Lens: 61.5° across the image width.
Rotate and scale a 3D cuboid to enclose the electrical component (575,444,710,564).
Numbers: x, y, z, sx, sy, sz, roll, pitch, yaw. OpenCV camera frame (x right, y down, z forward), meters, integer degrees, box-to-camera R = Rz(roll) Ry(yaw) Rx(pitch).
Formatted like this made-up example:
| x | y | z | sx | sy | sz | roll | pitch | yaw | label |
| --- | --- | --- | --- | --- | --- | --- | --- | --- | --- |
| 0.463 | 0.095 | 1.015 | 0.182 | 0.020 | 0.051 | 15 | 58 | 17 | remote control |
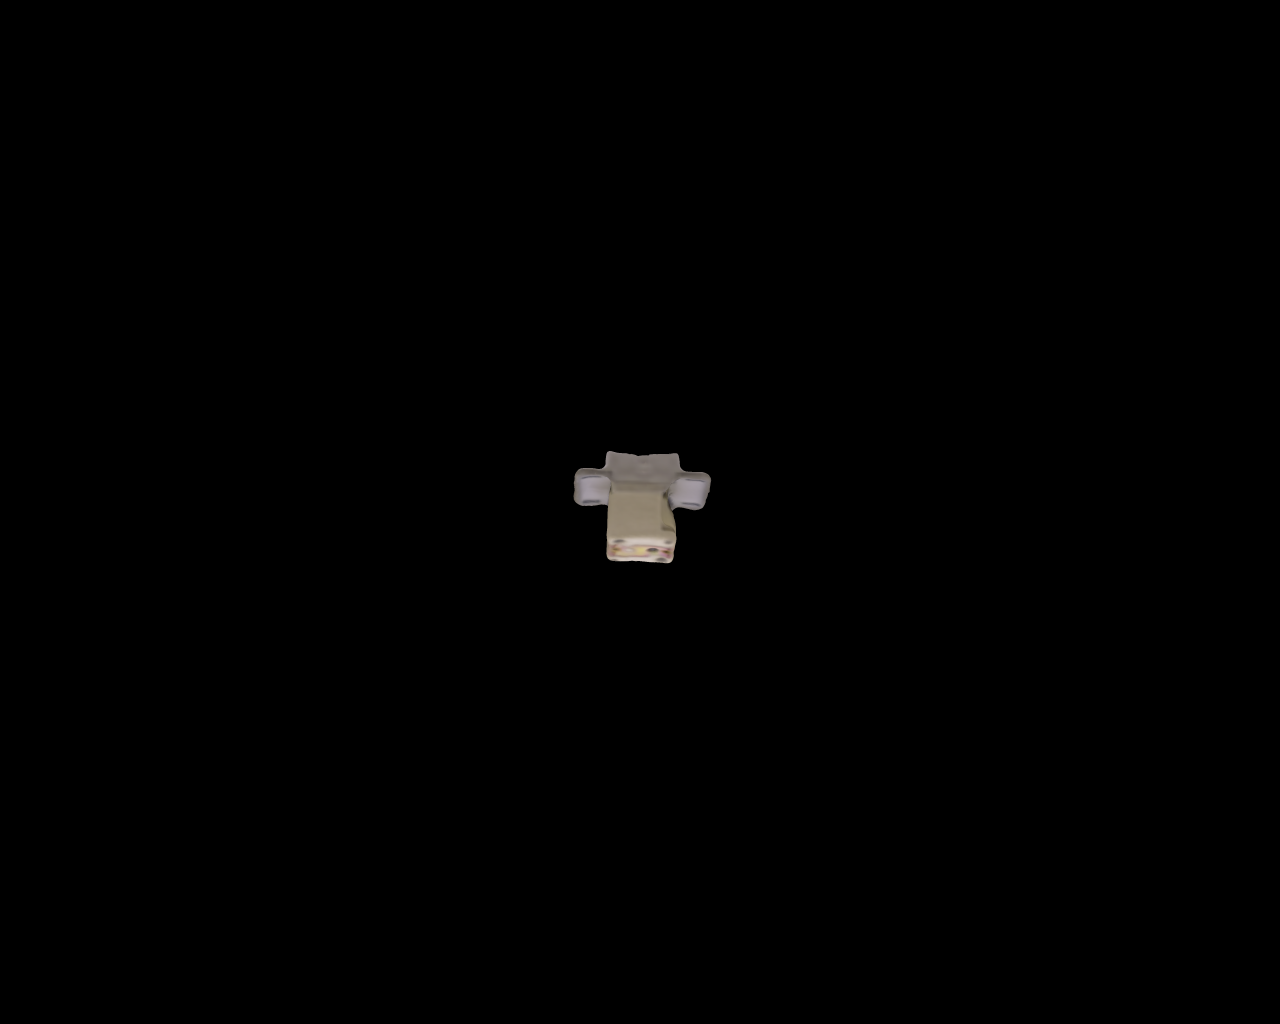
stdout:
| x | y | z | sx | sy | sz | roll | pitch | yaw | label |
| --- | --- | --- | --- | --- | --- | --- | --- | --- | --- |
| 0.001 | -0.003 | 0.650 | 0.081 | 0.064 | 0.042 | 1 | -28 | -2 | electrical component |
